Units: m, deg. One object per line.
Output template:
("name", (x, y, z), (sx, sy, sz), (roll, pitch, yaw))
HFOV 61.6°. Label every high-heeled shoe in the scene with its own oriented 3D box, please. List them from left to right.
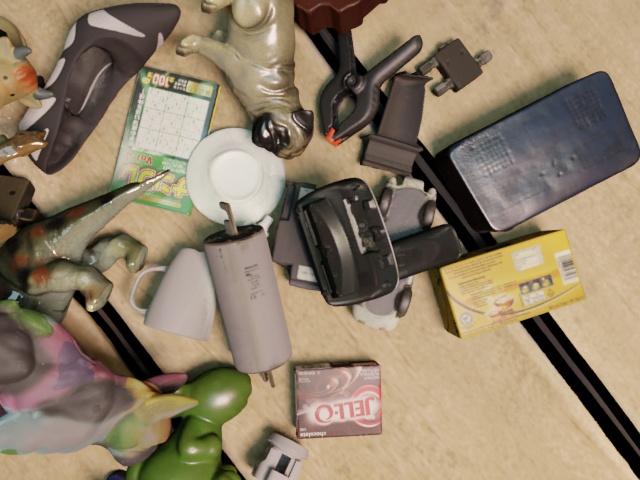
("high-heeled shoe", (-0.267, -0.185, 0.657), (0.249, 0.086, 0.145), (-24, 70, 15))

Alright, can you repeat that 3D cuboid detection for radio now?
("radio", (0.282, -0.109, 0.699), (0.230, 0.073, 0.131), (-27, 92, -1))

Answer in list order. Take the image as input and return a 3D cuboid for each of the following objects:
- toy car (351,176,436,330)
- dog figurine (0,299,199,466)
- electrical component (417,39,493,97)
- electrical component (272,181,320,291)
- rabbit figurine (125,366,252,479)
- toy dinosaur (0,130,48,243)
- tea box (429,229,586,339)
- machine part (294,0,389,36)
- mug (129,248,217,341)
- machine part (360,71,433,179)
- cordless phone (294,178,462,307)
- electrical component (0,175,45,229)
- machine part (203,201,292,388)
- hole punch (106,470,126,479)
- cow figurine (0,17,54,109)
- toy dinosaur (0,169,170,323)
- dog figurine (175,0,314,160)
("toy car", (0.095, 0.016, 0.697), (0.074, 0.056, 0.201), (16, 88, 4))
("dog figurine", (-0.242, 0.148, 0.556), (0.219, 0.109, 0.191), (-2, 98, -25))
("electrical component", (0.182, -0.235, 0.719), (0.094, 0.021, 0.063), (-35, 90, -2))
("electrical component", (-0.001, -0.002, 0.691), (0.115, 0.058, 0.134), (12, 89, -1))
("rabbit figurine", (-0.154, 0.236, 0.671), (0.159, 0.121, 0.170), (21, 71, 5))
("toy dinosaur", (-0.520, -0.015, 0.631), (0.471, 0.105, 0.198), (-30, 71, 5))
("tea box", (0.238, 0.055, 0.696), (0.170, 0.068, 0.098), (-15, 90, -2))
("machine part", (0.013, -0.352, 0.680), (0.179, 0.056, 0.179), (-1, 80, 5))
("mug", (-0.176, 0.063, 0.677), (0.110, 0.080, 0.107), (17, 78, 3))
("machine part", (0.103, -0.155, 0.708), (0.084, 0.039, 0.138), (18, 90, 3))
("cordless phone", (0.075, -0.010, 0.637), (0.184, 0.089, 0.146), (-18, 89, -14))
("electrical component", (-0.403, -0.040, 0.682), (0.102, 0.045, 0.078), (4, 61, -5))
("machine part", (-0.086, 0.071, 0.655), (0.079, 0.079, 0.243), (-11, 106, -3))
("hole punch", (-0.236, 0.366, 0.663), (0.116, 0.092, 0.142), (23, 85, -6))
("cow figurine", (-0.382, -0.201, 0.622), (0.127, 0.195, 0.085), (-17, 133, -9))
("toy dinosaur", (-0.346, 0.064, 0.651), (0.192, 0.131, 0.404), (25, 82, -2))
("dog figurine", (-0.050, -0.211, 0.647), (0.190, 0.172, 0.121), (46, 44, -3))
